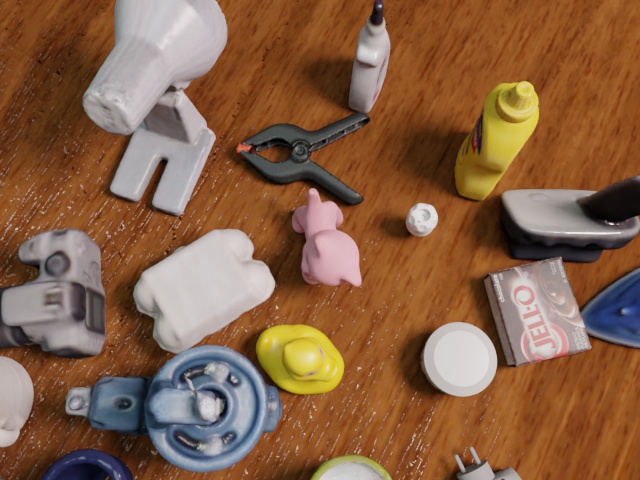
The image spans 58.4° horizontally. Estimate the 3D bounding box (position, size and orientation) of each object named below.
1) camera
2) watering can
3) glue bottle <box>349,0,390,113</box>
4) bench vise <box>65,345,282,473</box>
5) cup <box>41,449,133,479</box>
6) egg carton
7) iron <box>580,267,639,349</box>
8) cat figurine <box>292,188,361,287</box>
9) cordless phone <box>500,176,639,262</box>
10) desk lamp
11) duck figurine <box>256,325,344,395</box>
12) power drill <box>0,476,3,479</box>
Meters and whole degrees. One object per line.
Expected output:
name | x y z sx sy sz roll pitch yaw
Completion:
camera | -0.324 0.065 0.643 0.137 0.101 0.143 -8 74 -2
watering can | -0.386 0.158 0.567 0.173 0.194 0.101 5 74 2
glue bottle | 0.062 -0.226 0.690 0.037 0.173 0.078 17 75 5
bench vise | -0.147 0.171 0.551 0.207 0.220 0.121 -15 74 -4
cup | -0.240 0.268 0.587 0.118 0.095 0.091 -30 76 -8
egg carton | -0.134 0.055 0.662 0.150 0.069 0.107 -33 76 -9
iron | 0.428 0.060 0.625 0.258 0.141 0.118 -11 74 -3
cat figurine | 0.006 0.002 0.653 0.067 0.118 0.128 -14 74 -4
cordless phone | 0.290 -0.041 0.631 0.147 0.185 0.094 -2 74 0
desk lamp | -0.183 -0.161 0.650 0.118 0.213 0.203 17 75 5
duck figurine | -0.023 0.129 0.633 0.104 0.086 0.077 24 75 7
power drill | -0.394 0.256 0.531 0.230 0.208 0.075 -41 78 -11
